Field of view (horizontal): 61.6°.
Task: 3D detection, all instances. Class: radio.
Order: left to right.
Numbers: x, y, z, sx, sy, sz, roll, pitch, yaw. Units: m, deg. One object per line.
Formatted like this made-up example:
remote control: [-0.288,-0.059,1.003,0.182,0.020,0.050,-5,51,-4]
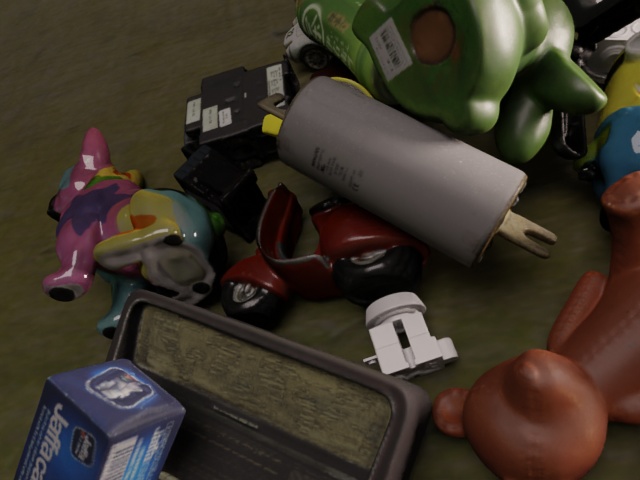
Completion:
radio: [-0.052,0.128,0.374,0.230,0.073,0.131,14,81,28]

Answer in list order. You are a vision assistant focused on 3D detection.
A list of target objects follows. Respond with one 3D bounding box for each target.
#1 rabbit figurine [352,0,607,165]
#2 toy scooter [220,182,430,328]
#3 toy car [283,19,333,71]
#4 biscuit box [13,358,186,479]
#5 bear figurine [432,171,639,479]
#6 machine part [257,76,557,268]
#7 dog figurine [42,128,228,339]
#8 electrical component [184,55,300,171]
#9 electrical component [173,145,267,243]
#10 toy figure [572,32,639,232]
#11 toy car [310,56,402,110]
rabbit figurine: [0.140,-0.145,0.394,0.170,0.121,0.159,-21,77,-36]
toy scooter: [-0.001,-0.001,0.466,0.184,0.075,0.135,-13,52,16]
toy car: [0.052,-0.250,0.626,0.202,0.056,0.073,-3,56,18]
biscuit box: [-0.157,0.175,0.340,0.063,0.059,0.202,30,104,24]
bear figurine: [0.164,0.068,0.326,0.196,0.131,0.120,-28,38,-7]
machine part: [0.056,-0.052,0.395,0.243,0.079,0.079,31,70,15]
dog figurine: [-0.187,-0.030,0.530,0.192,0.108,0.219,-26,49,12]
electrical component: [-0.086,-0.137,0.599,0.134,0.058,0.115,-13,52,11]
electrical component: [-0.108,-0.055,0.539,0.119,0.074,0.048,29,69,28]
toy figure: [0.256,-0.087,0.426,0.082,0.089,0.180,22,73,-8]
toy car: [0.086,-0.157,0.552,0.202,0.053,0.089,0,51,15]
